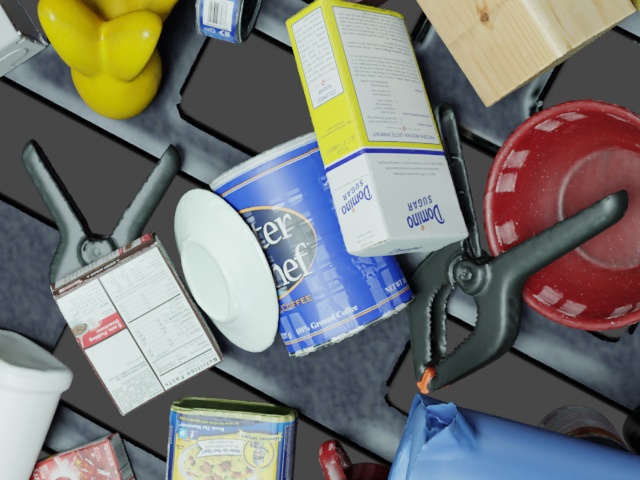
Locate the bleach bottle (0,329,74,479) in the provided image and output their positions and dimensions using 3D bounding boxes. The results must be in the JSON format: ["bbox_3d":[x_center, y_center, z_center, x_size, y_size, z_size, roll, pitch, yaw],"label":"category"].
[{"bbox_3d":[-0.273,0.200,0.829,0.103,0.067,0.251,24,98,41],"label":"bleach bottle"}]

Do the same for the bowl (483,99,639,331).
[{"bbox_3d":[0.198,-0.019,0.758,0.162,0.055,0.162,8,102,39],"label":"bowl"}]

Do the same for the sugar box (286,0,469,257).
[{"bbox_3d":[0.040,-0.077,0.750,0.048,0.093,0.176,-22,76,43],"label":"sugar box"}]

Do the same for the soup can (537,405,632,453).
[{"bbox_3d":[0.189,0.161,0.765,0.068,0.102,0.068,0,93,7],"label":"soup can"}]

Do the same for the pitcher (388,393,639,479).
[{"bbox_3d":[0.157,0.192,0.663,0.243,0.149,0.145,12,80,3],"label":"pitcher"}]

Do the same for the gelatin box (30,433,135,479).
[{"bbox_3d":[-0.182,0.207,0.846,0.073,0.030,0.089,-20,90,7],"label":"gelatin box"}]

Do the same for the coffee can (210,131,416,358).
[{"bbox_3d":[-0.005,0.001,0.779,0.103,0.102,0.140,-25,90,7],"label":"coffee can"}]

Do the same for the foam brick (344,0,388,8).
[{"bbox_3d":[0.015,-0.205,0.791,0.051,0.053,0.078,-26,90,7],"label":"foam brick"}]

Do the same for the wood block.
[{"bbox_3d":[0.111,-0.211,0.745,0.090,0.091,0.206,-32,89,-31],"label":"wood block"}]

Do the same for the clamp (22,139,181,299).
[{"bbox_3d":[-0.161,0.001,0.829,0.120,0.039,0.171,-6,100,6],"label":"clamp"}]

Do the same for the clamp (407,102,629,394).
[{"bbox_3d":[0.123,0.022,0.768,0.165,0.036,0.210,25,110,36],"label":"clamp"}]

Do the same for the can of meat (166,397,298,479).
[{"bbox_3d":[-0.068,0.168,0.818,0.102,0.057,0.084,4,91,6],"label":"can of meat"}]

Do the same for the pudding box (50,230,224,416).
[{"bbox_3d":[-0.137,0.063,0.807,0.090,0.039,0.113,-28,111,-6],"label":"pudding box"}]

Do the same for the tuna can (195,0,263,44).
[{"bbox_3d":[-0.063,-0.189,0.784,0.034,0.086,0.086,15,95,4],"label":"tuna can"}]

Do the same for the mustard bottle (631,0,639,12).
[{"bbox_3d":[0.223,-0.226,0.763,0.191,0.058,0.096,39,97,4],"label":"mustard bottle"}]

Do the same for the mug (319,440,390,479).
[{"bbox_3d":[0.028,0.204,0.796,0.093,0.081,0.117,-26,90,7],"label":"mug"}]
